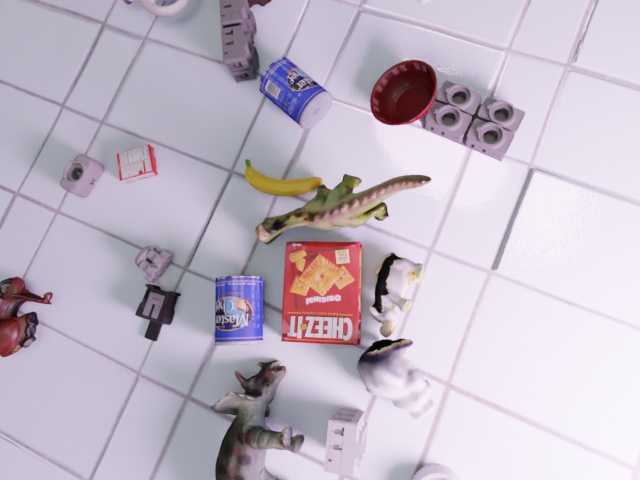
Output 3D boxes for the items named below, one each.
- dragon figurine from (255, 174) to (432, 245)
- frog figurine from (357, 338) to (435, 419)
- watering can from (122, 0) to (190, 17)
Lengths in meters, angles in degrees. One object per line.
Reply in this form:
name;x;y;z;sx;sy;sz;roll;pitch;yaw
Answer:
dragon figurine;0.003;-0.051;1.019;0.245;0.406;0.122;-24;93;-35
frog figurine;0.148;0.283;1.016;0.136;0.123;0.160;-22;84;38
watering can;-0.410;-0.728;1.321;0.224;0.103;0.351;1;78;10
